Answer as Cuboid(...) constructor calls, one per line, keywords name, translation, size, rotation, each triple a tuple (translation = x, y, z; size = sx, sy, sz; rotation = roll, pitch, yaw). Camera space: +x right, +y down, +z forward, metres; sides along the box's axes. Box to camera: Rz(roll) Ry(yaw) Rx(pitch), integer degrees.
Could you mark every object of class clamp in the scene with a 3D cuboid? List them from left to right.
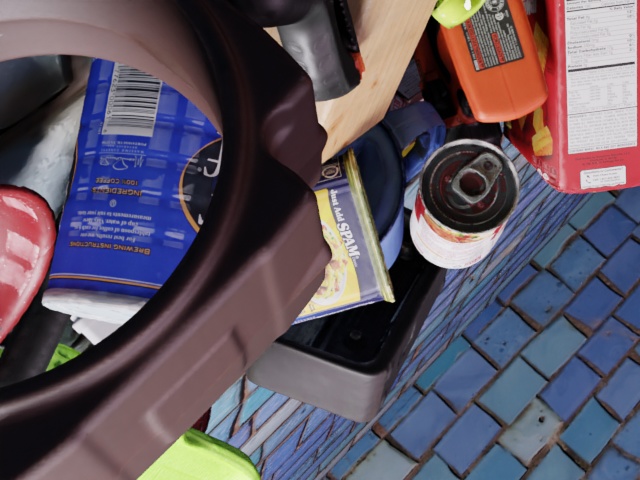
Cuboid(name="clamp", translation=(-0.149, 0.012, 0.617), size=(0.171, 0.039, 0.120), rotation=(-59, -151, -5))
Cuboid(name="clamp", translation=(-0.012, -0.134, 0.483), size=(0.036, 0.164, 0.210), rotation=(-9, 165, 9))

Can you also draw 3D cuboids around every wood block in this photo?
Cuboid(name="wood block", translation=(0.013, -0.150, 0.616), size=(0.090, 0.091, 0.206), rotation=(-38, 161, -38))

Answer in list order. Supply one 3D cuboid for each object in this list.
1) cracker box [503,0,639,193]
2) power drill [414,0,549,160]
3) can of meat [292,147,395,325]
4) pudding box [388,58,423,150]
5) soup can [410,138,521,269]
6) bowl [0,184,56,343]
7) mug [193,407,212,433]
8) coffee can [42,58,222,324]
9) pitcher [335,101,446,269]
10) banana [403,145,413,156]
Cuboid(name="cracker box", translation=(0.177, -0.159, 0.780), size=(0.164, 0.072, 0.214), rotation=(-103, -175, -68))
Cuboid(name="power drill", translation=(0.114, -0.112, 0.790), size=(0.057, 0.184, 0.188), rotation=(-19, 179, -4))
Cuboid(name="can of meat", translation=(-0.005, 0.001, 0.696), size=(0.084, 0.102, 0.057), rotation=(-16, -163, 4))
Cuboid(name="pudding box", translation=(0.095, -0.135, 0.995), size=(0.113, 0.039, 0.090), rotation=(-40, 163, -30))
Cuboid(name="soup can", translation=(0.100, -0.023, 0.758), size=(0.068, 0.068, 0.102), rotation=(-46, 169, -11))
Cuboid(name="bowl", translation=(-0.202, 0.023, 0.496), size=(0.162, 0.055, 0.162), rotation=(-45, 165, -16))
Cuboid(name="mug", translation=(-0.153, 0.127, 0.827), size=(0.081, 0.117, 0.093), rotation=(46, 51, -39))
Cuboid(name="coffee can", translation=(-0.074, -0.027, 0.532), size=(0.102, 0.103, 0.140), rotation=(48, 50, -75))
Cuboid(name="pitcher", translation=(0.017, -0.030, 0.856), size=(0.242, 0.149, 0.145), rotation=(48, 53, -79))
Cuboid(name="banana", translation=(0.120, -0.116, 1.131), size=(0.197, 0.037, 0.070), rotation=(-45, -177, -9))
